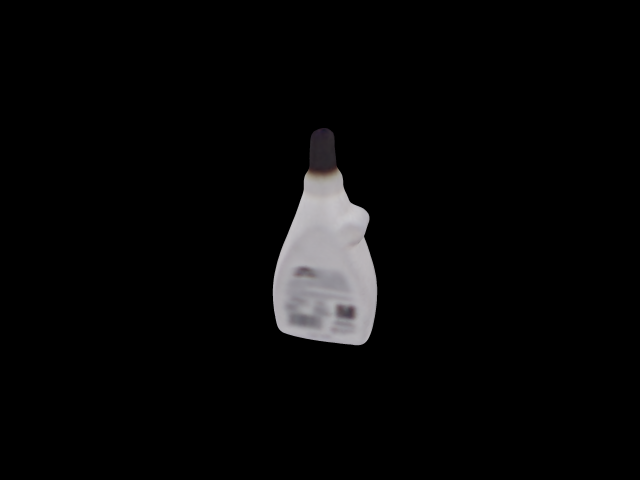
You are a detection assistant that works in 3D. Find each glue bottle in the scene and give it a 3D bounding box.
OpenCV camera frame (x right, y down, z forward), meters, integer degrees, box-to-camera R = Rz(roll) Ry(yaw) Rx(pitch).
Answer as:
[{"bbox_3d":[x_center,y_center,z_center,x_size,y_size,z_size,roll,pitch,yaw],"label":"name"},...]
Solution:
[{"bbox_3d":[0.004,0.001,0.400,0.078,0.173,0.037,8,39,10],"label":"glue bottle"}]
